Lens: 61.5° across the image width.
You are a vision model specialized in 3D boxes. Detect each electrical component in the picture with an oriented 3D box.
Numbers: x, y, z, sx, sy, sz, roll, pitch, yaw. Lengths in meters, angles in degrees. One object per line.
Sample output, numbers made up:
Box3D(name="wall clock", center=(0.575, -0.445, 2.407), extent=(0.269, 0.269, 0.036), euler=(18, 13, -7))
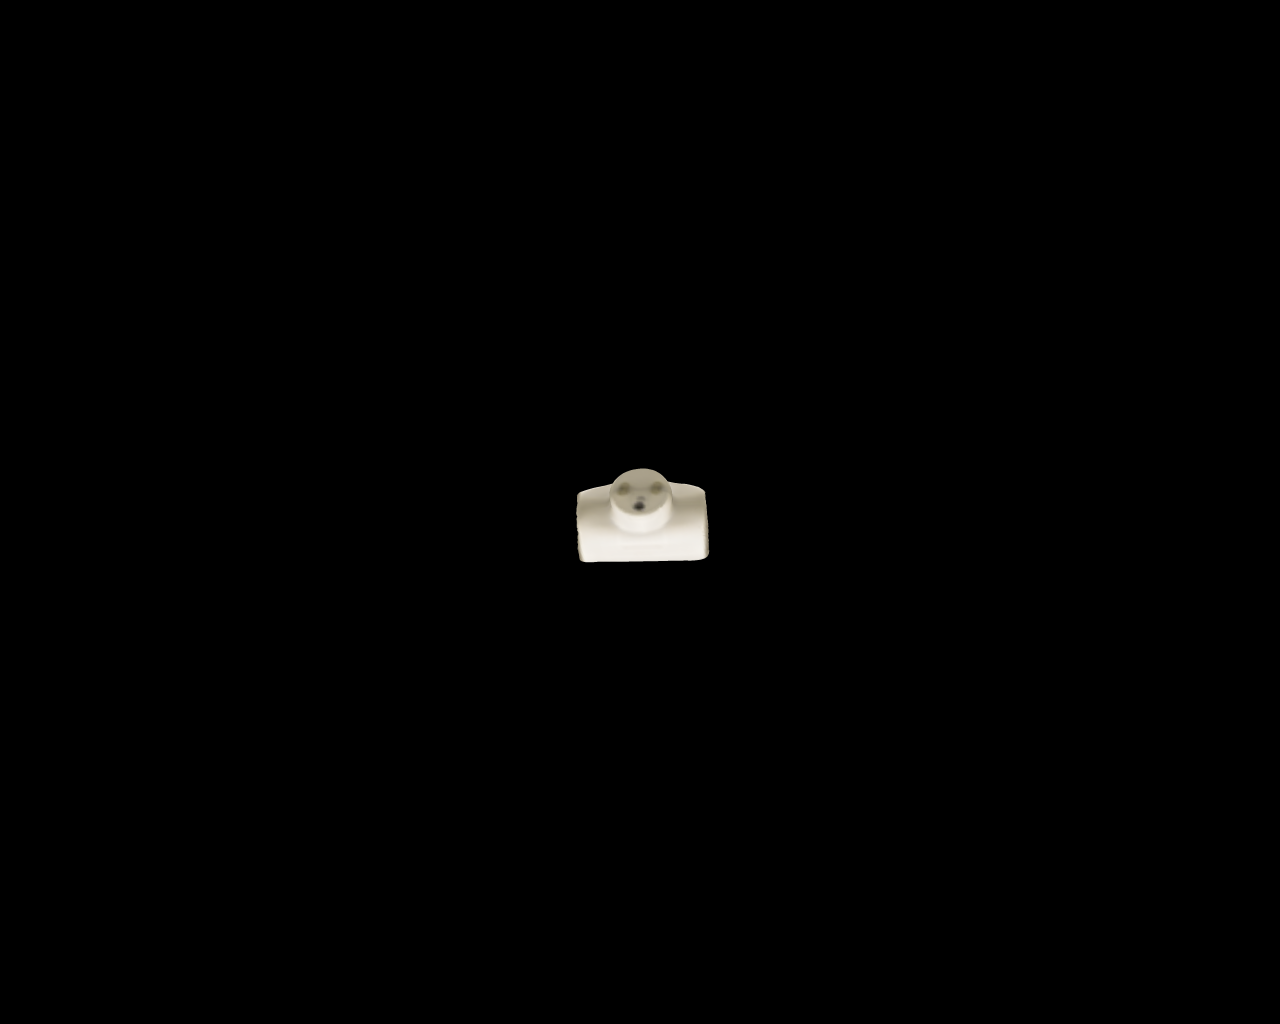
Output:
Box3D(name="electrical component", center=(0.001, -0.003, 0.650), extent=(0.077, 0.043, 0.079), euler=(-2, -35, 2))
